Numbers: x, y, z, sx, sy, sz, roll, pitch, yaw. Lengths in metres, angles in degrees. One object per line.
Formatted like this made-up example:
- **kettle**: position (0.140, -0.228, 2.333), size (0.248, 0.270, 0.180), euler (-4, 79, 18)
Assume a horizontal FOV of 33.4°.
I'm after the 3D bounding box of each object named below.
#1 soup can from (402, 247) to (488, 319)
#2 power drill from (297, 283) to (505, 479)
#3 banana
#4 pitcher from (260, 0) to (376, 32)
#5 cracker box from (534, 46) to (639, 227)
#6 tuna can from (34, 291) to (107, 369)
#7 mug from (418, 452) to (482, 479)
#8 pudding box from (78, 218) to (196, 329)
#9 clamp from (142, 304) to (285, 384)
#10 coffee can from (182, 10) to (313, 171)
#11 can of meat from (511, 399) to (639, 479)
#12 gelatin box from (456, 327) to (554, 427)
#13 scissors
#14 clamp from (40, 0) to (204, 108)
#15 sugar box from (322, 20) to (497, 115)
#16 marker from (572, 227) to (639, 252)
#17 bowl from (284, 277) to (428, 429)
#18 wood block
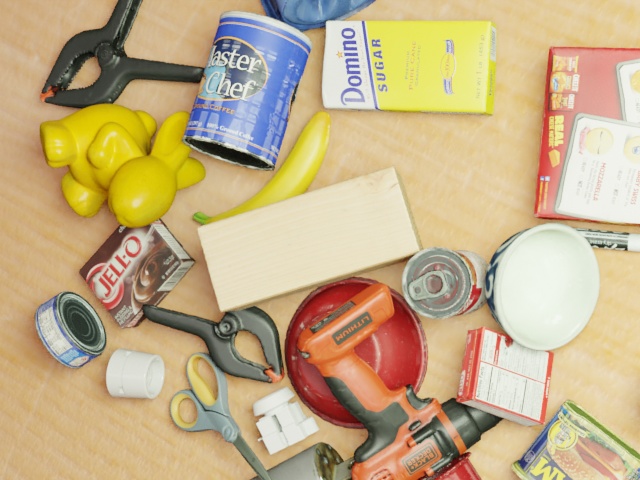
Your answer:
- **soup can**: position (0.127, 0.041, 1.044), size (0.069, 0.102, 0.068), euler (-1, 88, 21)
- **power drill**: position (0.080, 0.139, 1.040), size (0.184, 0.057, 0.187), euler (-33, 96, -7)
- **banana**: position (-0.054, -0.056, 1.154), size (0.198, 0.037, 0.070), euler (-37, 77, 17)
- **pitcher**: position (-0.031, -0.346, 1.114), size (0.149, 0.145, 0.243), euler (-27, 75, 6)
- **cracker box**: position (0.316, -0.092, 0.991), size (0.214, 0.072, 0.164), euler (5, 91, 21)
- **tuna can**: position (-0.282, 0.101, 1.214), size (0.034, 0.086, 0.086), euler (-32, 78, 16)
- **mug**: position (0.122, 0.270, 1.037), size (0.093, 0.117, 0.081), euler (-40, 79, 43)
- **pudding box**: position (-0.208, 0.031, 1.211), size (0.113, 0.039, 0.090), euler (-46, 73, 14)
- **clamp**: position (-0.110, 0.095, 1.159), size (0.120, 0.039, 0.171), euler (-37, 82, 13)
- **coffee can**: position (-0.076, -0.155, 1.118), size (0.103, 0.102, 0.140), euler (15, 84, 21)
- **can of meat**: position (0.249, 0.215, 1.017), size (0.102, 0.057, 0.084), euler (38, 99, 17)
- **gelatin box**: position (0.178, 0.132, 1.023), size (0.030, 0.089, 0.073), euler (-29, 44, 60)
- **scissors**: position (-0.109, 0.213, 1.146), size (0.096, 0.016, 0.202), euler (-46, 52, 25)
- **clamp**: position (-0.239, -0.223, 1.232), size (0.210, 0.036, 0.164), euler (-22, 81, 20)
- **sugar box**: position (0.091, -0.177, 1.095), size (0.176, 0.048, 0.093), euler (4, 93, 20)
- **marker**: position (0.279, 0.000, 1.030), size (0.121, 0.020, 0.020), euler (6, 91, 22)
- **bowl**: position (0.027, 0.119, 1.108), size (0.162, 0.055, 0.162), euler (-1, 88, 22)
- **wood block**: position (-0.007, 0.001, 1.084), size (0.206, 0.090, 0.091), euler (-17, 85, 8)
